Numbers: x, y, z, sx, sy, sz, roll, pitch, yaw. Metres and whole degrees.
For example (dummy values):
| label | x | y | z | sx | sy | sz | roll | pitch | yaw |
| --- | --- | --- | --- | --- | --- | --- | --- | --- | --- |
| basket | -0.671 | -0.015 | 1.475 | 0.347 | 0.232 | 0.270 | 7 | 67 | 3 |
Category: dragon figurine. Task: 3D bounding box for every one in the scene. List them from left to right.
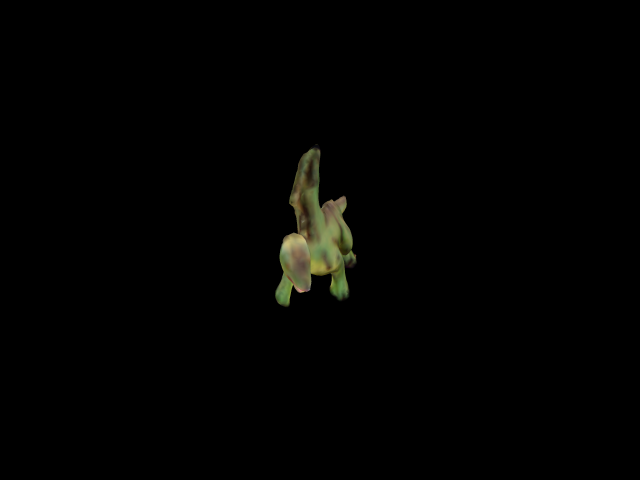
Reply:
| label | x | y | z | sx | sy | sz | roll | pitch | yaw |
| --- | --- | --- | --- | --- | --- | --- | --- | --- | --- |
| dragon figurine | 0.003 | -0.043 | 0.850 | 0.122 | 0.237 | 0.420 | 6 | 38 | 7 |
